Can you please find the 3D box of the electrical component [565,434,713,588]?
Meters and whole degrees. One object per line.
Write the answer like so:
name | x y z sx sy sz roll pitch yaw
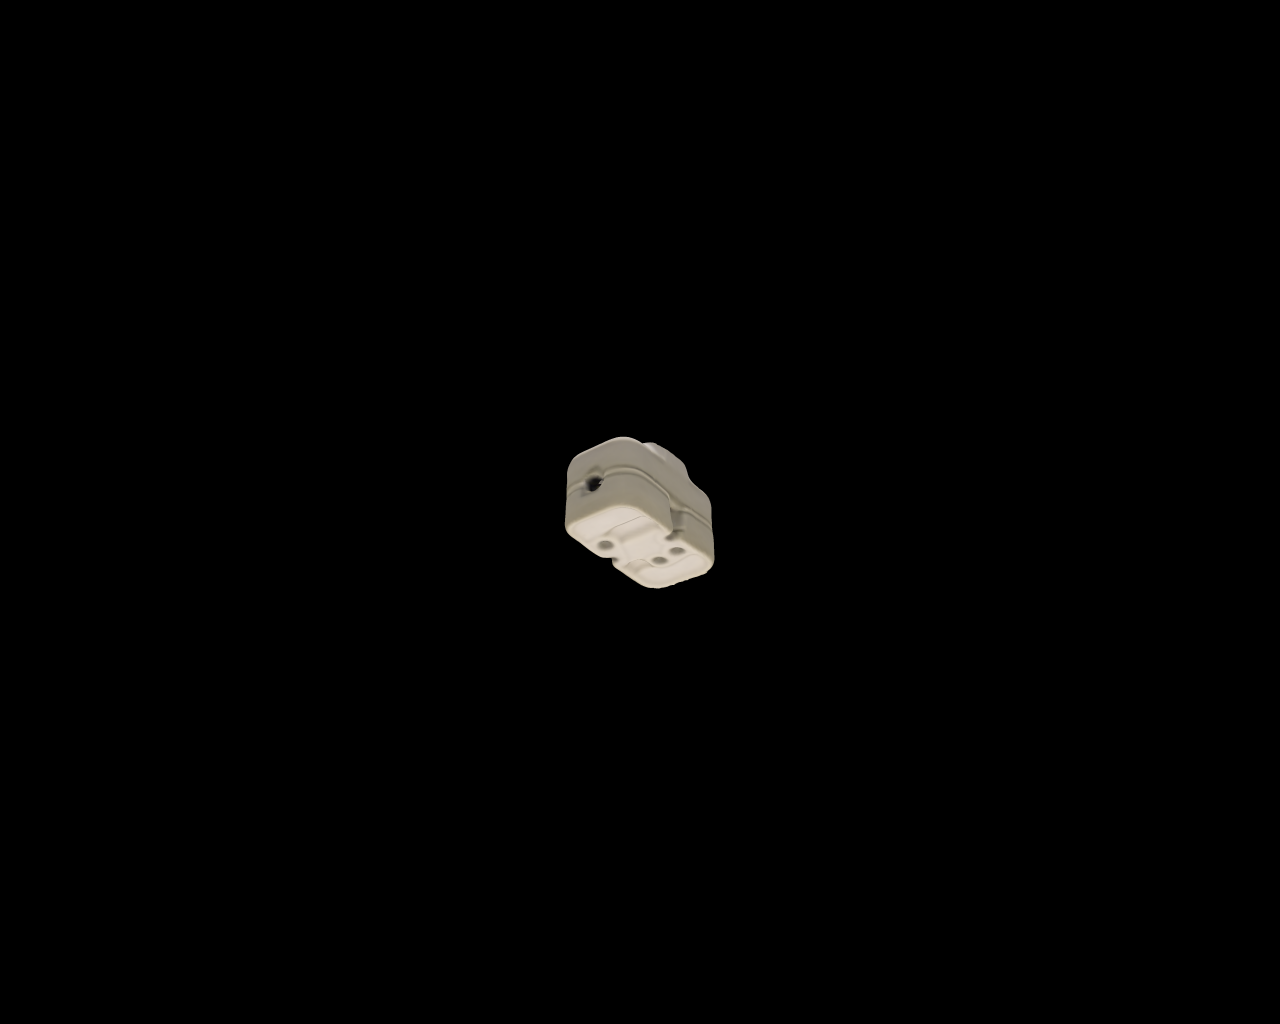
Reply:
electrical component | 0.001 -0.003 0.650 0.053 0.059 0.095 -22 -39 30
